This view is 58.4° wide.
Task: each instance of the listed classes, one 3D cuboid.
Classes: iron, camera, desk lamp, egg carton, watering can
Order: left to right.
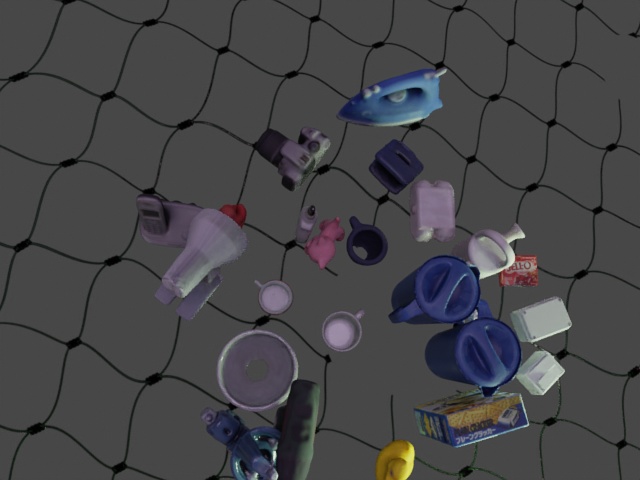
[{"bbox_3d":[-0.245,0.053,1.163,0.118,0.213,0.203,35,75,1],"label":"desk lamp"},{"bbox_3d":[-0.067,-0.208,1.304,0.137,0.100,0.143,36,75,1],"label":"camera"},{"bbox_3d":[0.171,-0.345,1.347,0.258,0.141,0.118,-16,80,-11],"label":"iron"},{"bbox_3d":[0.261,-0.067,1.337,0.107,0.069,0.150,1,78,-8],"label":"egg carton"},{"bbox_3d":[0.374,0.022,1.270,0.101,0.194,0.173,34,75,1],"label":"watering can"}]

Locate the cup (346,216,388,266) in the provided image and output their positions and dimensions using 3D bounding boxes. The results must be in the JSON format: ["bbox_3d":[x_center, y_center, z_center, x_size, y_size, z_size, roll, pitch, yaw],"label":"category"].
[{"bbox_3d":[0.091,0.008,1.283,0.092,0.095,0.118,-27,83,-13],"label":"cup"}]

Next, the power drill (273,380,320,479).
[{"bbox_3d":[-0.051,0.390,1.121,0.075,0.208,0.230,11,76,-5],"label":"power drill"}]

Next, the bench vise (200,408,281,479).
[{"bbox_3d":[-0.147,0.409,1.097,0.207,0.219,0.121,21,76,-3],"label":"bench vise"}]

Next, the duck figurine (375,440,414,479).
[{"bbox_3d":[0.164,0.472,1.198,0.077,0.086,0.105,36,75,1],"label":"duck figurine"}]

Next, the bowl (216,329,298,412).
[{"bbox_3d":[-0.133,0.273,1.203,0.167,0.074,0.167,2,78,-8],"label":"bowl"}]

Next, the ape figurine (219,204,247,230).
[{"bbox_3d":[-0.199,-0.052,1.255,0.078,0.092,0.076,-3,78,-9],"label":"ape figurine"}]

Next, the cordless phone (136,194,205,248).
[{"bbox_3d":[-0.306,-0.046,1.190,0.147,0.185,0.094,4,77,-7],"label":"cordless phone"}]

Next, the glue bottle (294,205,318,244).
[{"bbox_3d":[-0.026,-0.044,1.237,0.037,0.173,0.078,15,76,-4],"label":"glue bottle"}]

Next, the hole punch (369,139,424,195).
[{"bbox_3d":[0.181,-0.180,1.339,0.108,0.091,0.101,44,76,3],"label":"hole punch"}]

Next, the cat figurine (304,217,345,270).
[{"bbox_3d":[0.012,0.005,1.261,0.067,0.117,0.128,30,75,-1],"label":"cat figurine"}]
